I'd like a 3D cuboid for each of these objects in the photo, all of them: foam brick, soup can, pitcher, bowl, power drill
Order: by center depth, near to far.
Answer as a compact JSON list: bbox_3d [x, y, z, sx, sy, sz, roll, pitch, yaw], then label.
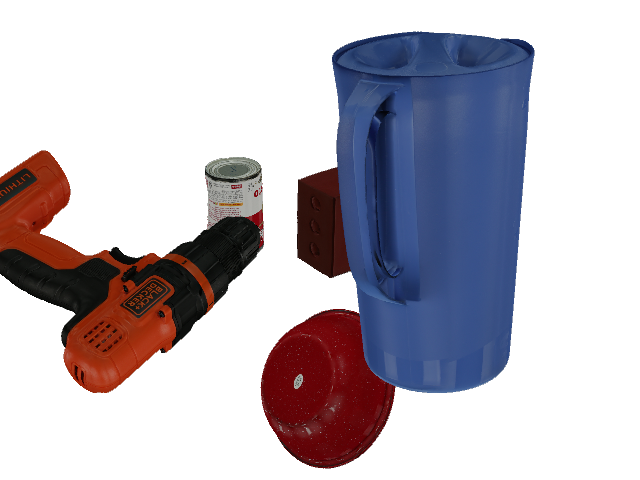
[{"bbox_3d":[0.074,-0.016,0.741,0.149,0.243,0.145,-8,23,-10],"label":"pitcher"},{"bbox_3d":[-0.161,0.007,0.793,0.188,0.057,0.184,31,50,21],"label":"power drill"},{"bbox_3d":[0.015,-0.017,0.928,0.051,0.078,0.053,-16,30,-32],"label":"foam brick"},{"bbox_3d":[-0.006,0.142,1.058,0.162,0.162,0.055,0,-14,40],"label":"bowl"},{"bbox_3d":[-0.101,-0.040,1.256,0.068,0.102,0.068,0,28,0],"label":"soup can"}]
